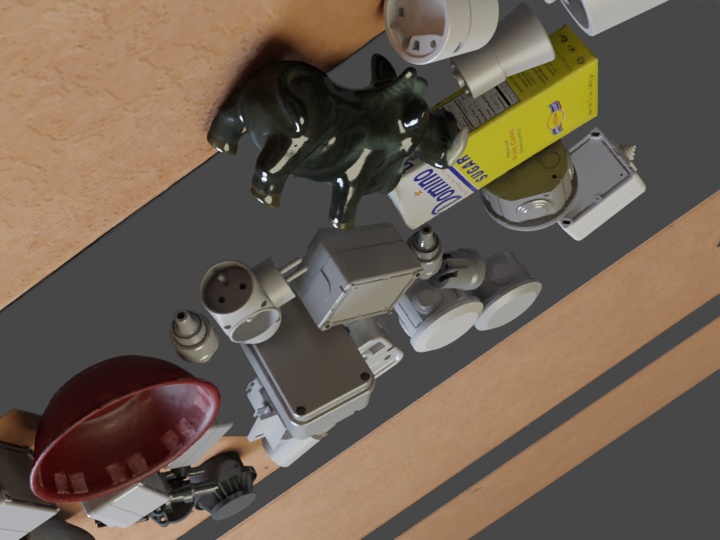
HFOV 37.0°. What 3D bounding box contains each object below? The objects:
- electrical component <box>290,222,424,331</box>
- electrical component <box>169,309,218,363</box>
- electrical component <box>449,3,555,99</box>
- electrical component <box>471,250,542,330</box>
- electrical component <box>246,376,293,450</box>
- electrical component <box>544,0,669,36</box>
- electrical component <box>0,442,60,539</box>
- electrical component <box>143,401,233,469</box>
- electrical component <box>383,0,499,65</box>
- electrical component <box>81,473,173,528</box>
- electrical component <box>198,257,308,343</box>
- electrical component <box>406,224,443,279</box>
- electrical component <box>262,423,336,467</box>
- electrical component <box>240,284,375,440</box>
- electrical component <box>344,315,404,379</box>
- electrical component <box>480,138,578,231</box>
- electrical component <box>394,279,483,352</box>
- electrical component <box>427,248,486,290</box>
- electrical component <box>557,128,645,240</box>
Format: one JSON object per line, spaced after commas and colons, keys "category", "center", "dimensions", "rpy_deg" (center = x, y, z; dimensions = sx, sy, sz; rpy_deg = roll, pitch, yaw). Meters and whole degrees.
{"category": "electrical component", "center": [0.000, 0.000, 0.872], "dimensions": [0.096, 0.061, 0.061], "rpy_deg": [-11, 148, -41]}
{"category": "electrical component", "center": [-0.131, 0.048, 0.832], "dimensions": [0.035, 0.035, 0.061], "rpy_deg": [-29, 154, -9]}
{"category": "electrical component", "center": [0.094, -0.146, 0.734], "dimensions": [0.065, 0.044, 0.044], "rpy_deg": [-30, 157, 5]}
{"category": "electrical component", "center": [0.143, 0.022, 1.111], "dimensions": [0.080, 0.051, 0.080], "rpy_deg": [-27, 156, -13]}
{"category": "electrical component", "center": [-0.073, 0.129, 1.029], "dimensions": [0.081, 0.063, 0.042], "rpy_deg": [-16, 150, -34]}
{"category": "electrical component", "center": [0.124, -0.186, 0.616], "dimensions": [0.060, 0.108, 0.108], "rpy_deg": [-30, 157, 9]}
{"category": "electrical component", "center": [-0.293, 0.174, 0.838], "dimensions": [0.061, 0.061, 0.096], "rpy_deg": [-35, 157, 3]}
{"category": "electrical component", "center": [-0.166, 0.140, 0.951], "dimensions": [0.077, 0.047, 0.065], "rpy_deg": [0, 140, -52]}
{"category": "electrical component", "center": [0.050, -0.154, 0.645], "dimensions": [0.047, 0.055, 0.055], "rpy_deg": [-19, 153, -39]}
{"category": "electrical component", "center": [-0.221, 0.186, 0.954], "dimensions": [0.061, 0.061, 0.096], "rpy_deg": [-33, 157, -1]}
{"category": "electrical component", "center": [-0.076, 0.016, 0.828], "dimensions": [0.079, 0.044, 0.077], "rpy_deg": [-33, 157, -1]}
{"category": "electrical component", "center": [0.056, -0.019, 0.941], "dimensions": [0.035, 0.035, 0.061], "rpy_deg": [-26, 154, -15]}
{"category": "electrical component", "center": [-0.062, 0.169, 1.147], "dimensions": [0.081, 0.043, 0.043], "rpy_deg": [-41, 156, 18]}
{"category": "electrical component", "center": [-0.046, 0.072, 0.890], "dimensions": [0.078, 0.113, 0.057], "rpy_deg": [-27, 159, -15]}
{"category": "electrical component", "center": [-0.005, 0.062, 0.989], "dimensions": [0.054, 0.059, 0.095], "rpy_deg": [-36, 157, 5]}
{"category": "electrical component", "center": [0.135, -0.076, 0.875], "dimensions": [0.080, 0.080, 0.051], "rpy_deg": [-33, 151, -1]}
{"category": "electrical component", "center": [0.077, 0.041, 1.064], "dimensions": [0.080, 0.051, 0.080], "rpy_deg": [-27, 156, -13]}
{"category": "electrical component", "center": [0.089, 0.000, 1.015], "dimensions": [0.046, 0.040, 0.040], "rpy_deg": [-2, 142, -43]}
{"category": "electrical component", "center": [0.216, -0.081, 0.989], "dimensions": [0.096, 0.061, 0.061], "rpy_deg": [-39, 156, 13]}
